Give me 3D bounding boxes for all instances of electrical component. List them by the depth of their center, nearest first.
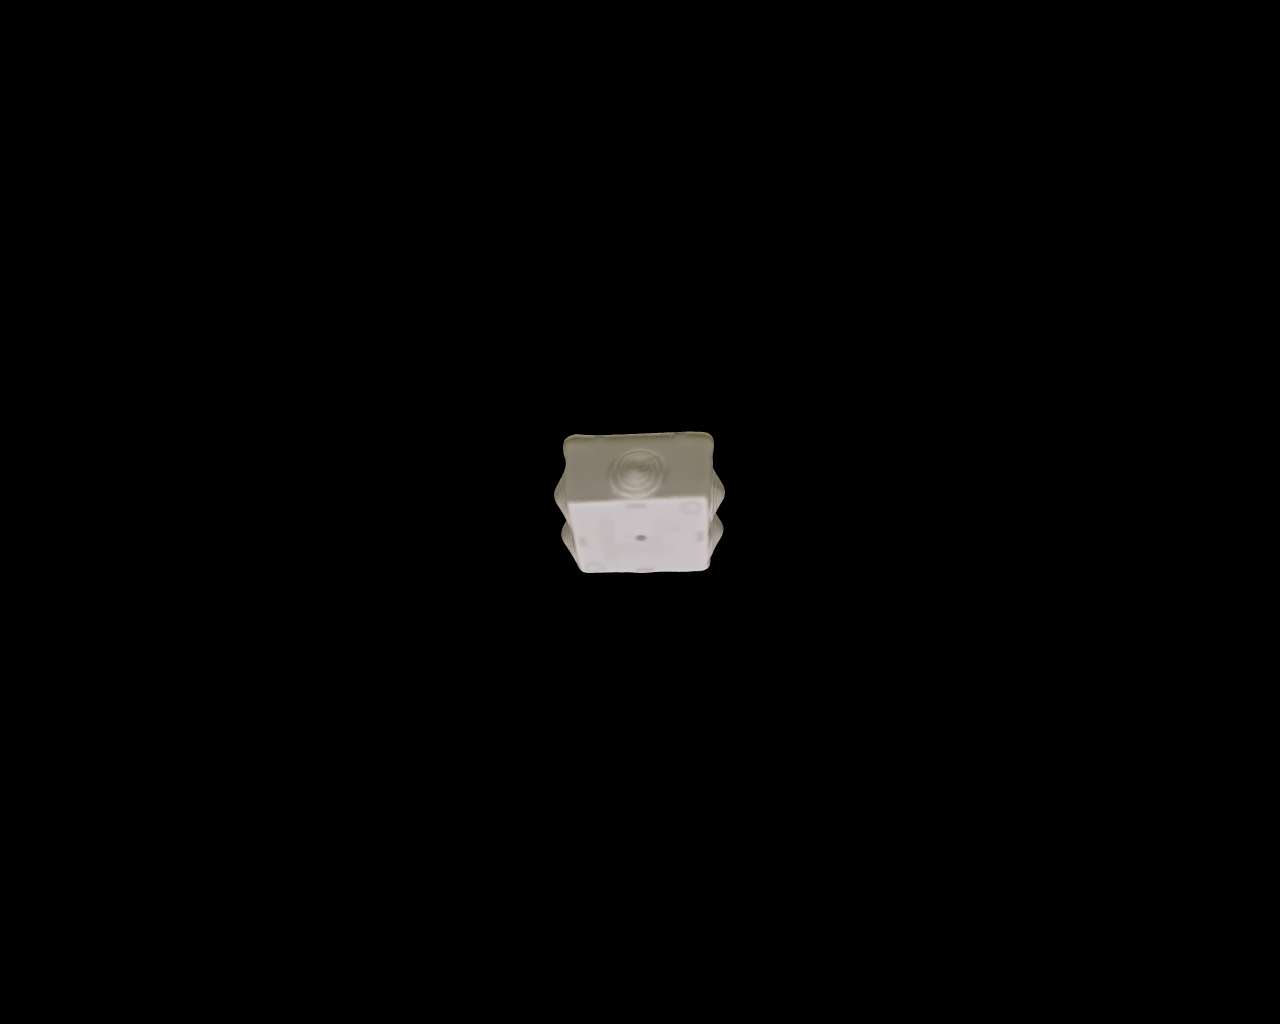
[{"bbox_3d":[0.001,-0.003,0.650,0.100,0.048,0.099,-1,-34,2],"label":"electrical component"}]
